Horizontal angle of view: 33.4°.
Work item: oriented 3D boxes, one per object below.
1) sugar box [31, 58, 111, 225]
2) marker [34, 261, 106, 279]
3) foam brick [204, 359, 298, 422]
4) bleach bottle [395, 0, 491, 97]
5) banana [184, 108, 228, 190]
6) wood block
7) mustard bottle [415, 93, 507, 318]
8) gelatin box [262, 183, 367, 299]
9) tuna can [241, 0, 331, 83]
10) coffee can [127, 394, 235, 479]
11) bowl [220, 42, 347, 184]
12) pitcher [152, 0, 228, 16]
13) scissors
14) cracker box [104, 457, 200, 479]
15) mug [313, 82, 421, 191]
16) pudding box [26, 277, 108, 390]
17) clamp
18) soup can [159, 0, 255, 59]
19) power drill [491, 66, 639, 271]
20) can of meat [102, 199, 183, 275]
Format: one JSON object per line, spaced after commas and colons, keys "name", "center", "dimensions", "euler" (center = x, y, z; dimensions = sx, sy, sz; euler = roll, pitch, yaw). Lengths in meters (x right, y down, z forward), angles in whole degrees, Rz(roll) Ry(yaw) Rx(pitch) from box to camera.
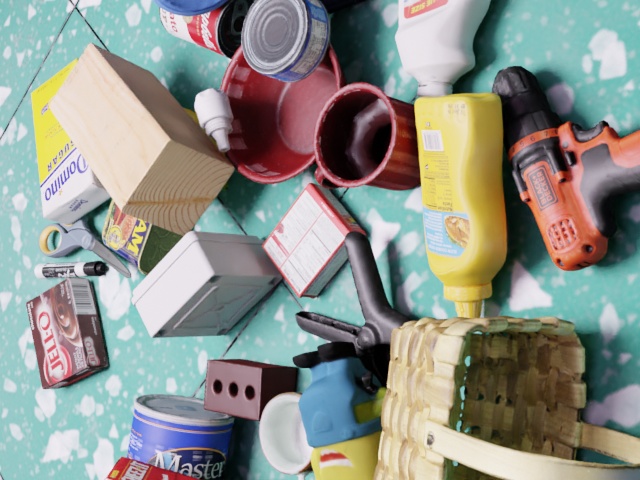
{"name": "sugar box", "center": [-0.294, -0.117, 1.265], "dimensions": [0.093, 0.048, 0.176], "euler": [-29, 58, 31]}
{"name": "marker", "center": [-0.300, 0.036, 1.285], "dimensions": [0.121, 0.020, 0.020], "euler": [-4, 83, 39]}
{"name": "foam brick", "center": [-0.069, 0.148, 1.058], "dimensions": [0.078, 0.051, 0.053], "euler": [2, 87, 40]}
{"name": "bleach bottle", "center": [0.119, -0.243, 0.938], "dimensions": [0.103, 0.067, 0.251], "euler": [6, 91, 40]}
{"name": "banana", "center": [-0.167, -0.115, 1.177], "dimensions": [0.198, 0.037, 0.069], "euler": [24, 98, 39]}
{"name": "wood block", "center": [-0.188, -0.106, 1.100], "dimensions": [0.090, 0.090, 0.206], "euler": [-53, 48, 13]}
{"name": "mustard bottle", "center": [0.120, -0.026, 0.896], "dimensions": [0.096, 0.058, 0.191], "euler": [-165, 69, -66]}
{"name": "gelatin box", "center": [-0.007, 0.001, 1.036], "dimensions": [0.089, 0.030, 0.073], "euler": [-53, 57, 23]}
{"name": "tuna can", "center": [-0.033, -0.193, 1.003], "dimensions": [0.086, 0.033, 0.086], "euler": [-5, 82, 39]}
{"name": "coffee can", "center": [-0.147, 0.237, 1.080], "dimensions": [0.103, 0.102, 0.140], "euler": [11, 93, 40]}
{"name": "bowl", "center": [-0.026, -0.132, 1.050], "dimensions": [0.162, 0.055, 0.162], "euler": [-6, 81, 39]}
{"name": "pitcher", "center": [-0.155, -0.336, 1.105], "dimensions": [0.149, 0.144, 0.243], "euler": [-59, 40, 24]}
{"name": "scissors", "center": [-0.283, 0.014, 1.258], "dimensions": [0.096, 0.016, 0.202], "euler": [-53, 48, 17]}
{"name": "cracker box", "center": [-0.113, 0.315, 0.994], "dimensions": [0.213, 0.072, 0.164], "euler": [18, 99, 1]}
{"name": "mug", "center": [0.046, -0.082, 0.966], "dimensions": [0.117, 0.081, 0.093], "euler": [-40, 62, 30]}
{"name": "pudding box", "center": [-0.300, 0.111, 1.264], "dimensions": [0.090, 0.039, 0.113], "euler": [-27, 69, 35]}
{"name": "clamp", "center": [0.052, 0.077, 0.968], "dimensions": [0.172, 0.039, 0.120], "euler": [40, 127, 30]}
{"name": "soup can", "center": [-0.114, -0.236, 1.127], "dimensions": [0.102, 0.068, 0.068], "euler": [28, 103, 39]}
{"name": "power drill", "center": [0.231, -0.091, 0.831], "dimensions": [0.188, 0.057, 0.184], "euler": [-32, 66, 35]}
{"name": "can of meat", "center": [-0.188, -0.022, 1.174], "dimensions": [0.084, 0.057, 0.102], "euler": [28, 102, 41]}
